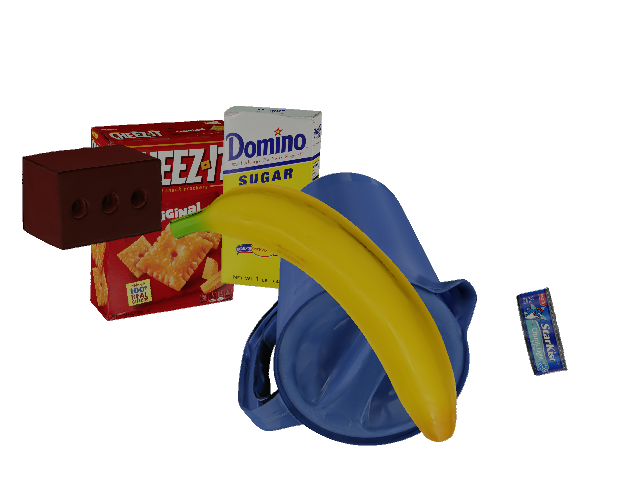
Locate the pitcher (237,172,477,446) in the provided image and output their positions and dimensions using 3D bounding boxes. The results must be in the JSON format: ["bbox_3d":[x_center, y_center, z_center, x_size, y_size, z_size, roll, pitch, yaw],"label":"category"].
[{"bbox_3d":[0.018,0.043,0.823,0.149,0.145,0.243,7,23,-7],"label":"pitcher"}]

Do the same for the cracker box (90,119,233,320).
[{"bbox_3d":[-0.178,-0.025,1.233,0.163,0.214,0.072,-7,24,-30],"label":"cracker box"}]

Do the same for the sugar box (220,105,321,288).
[{"bbox_3d":[-0.050,-0.042,1.062,0.093,0.176,0.048,4,16,11],"label":"sugar box"}]

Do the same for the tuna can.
[{"bbox_3d":[0.224,0.092,1.079,0.034,0.086,0.086,-13,-3,12],"label":"tuna can"}]

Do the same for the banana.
[{"bbox_3d":[0.012,0.028,0.589,0.198,0.070,0.037,40,33,1],"label":"banana"}]

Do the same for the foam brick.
[{"bbox_3d":[-0.152,-0.031,0.711,0.078,0.053,0.051,-13,25,-39],"label":"foam brick"}]
